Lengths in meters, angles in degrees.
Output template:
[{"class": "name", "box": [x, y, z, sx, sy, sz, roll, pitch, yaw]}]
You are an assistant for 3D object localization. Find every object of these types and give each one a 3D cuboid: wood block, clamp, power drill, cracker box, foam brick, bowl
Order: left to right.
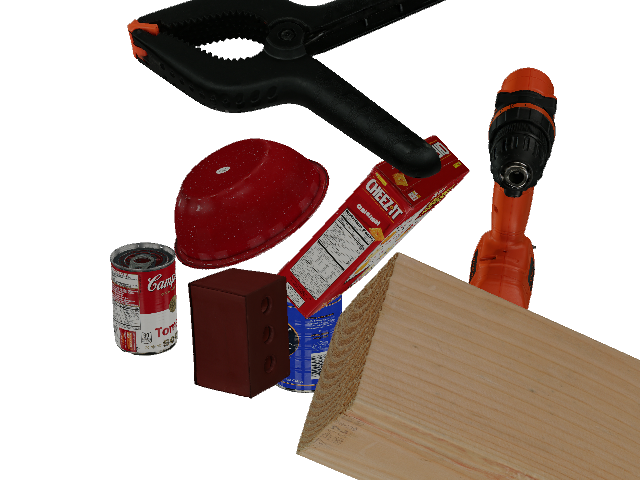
[{"class": "bowl", "box": [-0.076, -0.046, 0.984, 0.162, 0.055, 0.162, -22, 30, 13]}, {"class": "foam brick", "box": [-0.057, 0.064, 0.764, 0.051, 0.078, 0.052, 7, 17, 33]}, {"class": "clamp", "box": [-0.016, -0.108, 0.661, 0.210, 0.164, 0.036, 0, -34, 1]}, {"class": "cracker box", "box": [0.059, -0.019, 1.271, 0.214, 0.072, 0.163, -48, -9, 34]}, {"class": "power drill", "box": [0.162, -0.033, 0.895, 0.057, 0.188, 0.184, 10, 31, 11]}, {"class": "wood block", "box": [0.105, 0.100, 0.562, 0.206, 0.090, 0.090, 24, -33, -8]}]

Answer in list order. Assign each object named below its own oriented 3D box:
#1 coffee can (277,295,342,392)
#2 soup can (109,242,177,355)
[{"class": "coffee can", "box": [-0.020, 0.129, 1.501, 0.103, 0.140, 0.103, 0, 19, 0]}, {"class": "soup can", "box": [-0.186, 0.062, 1.128, 0.068, 0.102, 0.068, 1, 23, -1]}]
